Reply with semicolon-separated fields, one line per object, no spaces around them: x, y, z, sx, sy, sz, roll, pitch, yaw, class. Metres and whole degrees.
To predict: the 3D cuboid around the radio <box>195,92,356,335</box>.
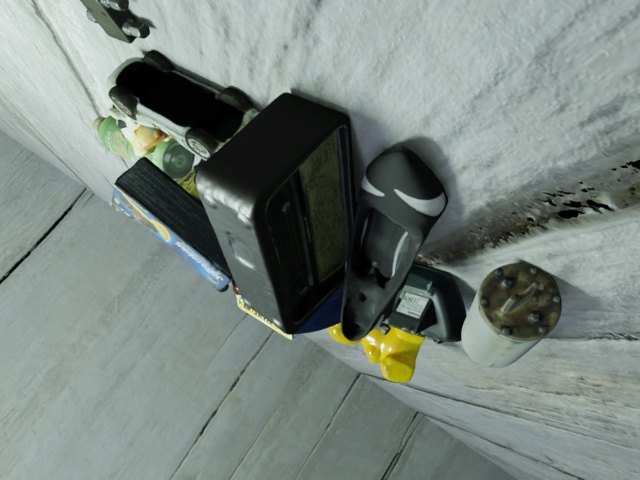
-0.030;-0.014;0.532;0.073;0.131;0.229;29;150;28;radio

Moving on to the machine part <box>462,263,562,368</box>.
0.197;0.086;0.571;0.079;0.079;0.243;29;166;20;machine part

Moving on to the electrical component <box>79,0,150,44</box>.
-0.215;-0.232;0.544;0.094;0.021;0.063;27;165;30;electrical component

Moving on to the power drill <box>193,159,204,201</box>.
-0.113;-0.023;0.802;0.232;0.086;0.207;29;153;11;power drill

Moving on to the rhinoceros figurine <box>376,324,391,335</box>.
0.080;0.082;0.860;0.112;0.073;0.190;39;172;29;rhinoceros figurine

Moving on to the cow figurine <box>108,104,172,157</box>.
-0.229;-0.162;0.689;0.098;0.068;0.167;62;168;-18;cow figurine

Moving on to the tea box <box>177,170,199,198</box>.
-0.207;-0.074;0.972;0.098;0.068;0.170;41;164;-26;tea box

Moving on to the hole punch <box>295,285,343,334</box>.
-0.002;0.076;0.715;0.116;0.092;0.142;5;153;11;hole punch

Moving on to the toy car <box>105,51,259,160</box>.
-0.150;-0.144;0.586;0.202;0.073;0.056;29;162;20;toy car

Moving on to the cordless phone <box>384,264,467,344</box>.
0.165;0.104;0.745;0.184;0.088;0.147;29;170;-33;cordless phone

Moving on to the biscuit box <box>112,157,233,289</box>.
-0.189;-0.020;0.744;0.202;0.063;0.059;41;151;-6;biscuit box

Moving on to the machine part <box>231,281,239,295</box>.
-0.105;0.053;0.972;0.180;0.056;0.179;25;135;28;machine part

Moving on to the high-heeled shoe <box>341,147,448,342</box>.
0.051;0.017;0.521;0.086;0.145;0.248;28;167;19;high-heeled shoe

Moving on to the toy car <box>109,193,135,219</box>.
-0.336;-0.107;1.074;0.109;0.161;0.102;28;122;52;toy car

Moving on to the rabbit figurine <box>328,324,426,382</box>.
0.099;0.165;0.991;0.173;0.121;0.162;14;-171;0;rabbit figurine
